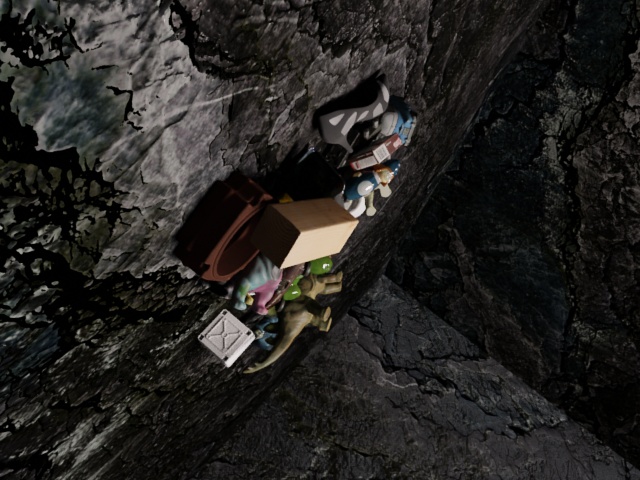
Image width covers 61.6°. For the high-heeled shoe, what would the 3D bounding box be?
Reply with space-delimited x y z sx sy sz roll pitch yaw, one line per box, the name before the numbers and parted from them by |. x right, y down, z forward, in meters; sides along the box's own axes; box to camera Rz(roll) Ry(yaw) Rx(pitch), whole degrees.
high-heeled shoe | 0.072 -0.309 1.196 0.145 0.086 0.248 44 63 -46

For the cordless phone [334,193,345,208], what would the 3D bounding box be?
cordless phone | 0.005 -0.122 1.385 0.184 0.089 0.146 -107 -174 -73

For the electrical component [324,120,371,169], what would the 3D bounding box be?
electrical component | 0.075 -0.245 1.328 0.134 0.058 0.115 -58 168 20

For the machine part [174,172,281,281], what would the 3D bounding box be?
machine part | -0.169 -0.019 1.038 0.201 0.087 0.201 -52 165 2

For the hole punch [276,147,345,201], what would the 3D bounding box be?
hole punch | -0.018 -0.131 1.180 0.116 0.142 0.092 -38 -161 12

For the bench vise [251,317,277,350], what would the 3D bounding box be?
bench vise | -0.146 0.209 1.659 0.223 0.129 0.240 -11 117 -56

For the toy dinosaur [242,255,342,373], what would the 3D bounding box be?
toy dinosaur | -0.062 0.187 1.490 0.471 0.199 0.104 -65 160 -46

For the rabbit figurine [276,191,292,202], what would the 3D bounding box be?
rabbit figurine | -0.059 -0.036 1.282 0.173 0.162 0.122 -40 -171 36

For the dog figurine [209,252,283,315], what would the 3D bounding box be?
dog figurine | -0.134 0.045 1.185 0.108 0.192 0.219 29 86 -46

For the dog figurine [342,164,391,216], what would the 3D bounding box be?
dog figurine | 0.114 -0.184 1.445 0.172 0.121 0.191 -52 -153 37

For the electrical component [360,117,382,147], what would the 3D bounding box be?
electrical component | 0.121 -0.254 1.288 0.063 0.021 0.094 -49 167 -9

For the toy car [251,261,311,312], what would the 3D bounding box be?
toy car | -0.102 0.110 1.350 0.202 0.089 0.053 -54 -155 27

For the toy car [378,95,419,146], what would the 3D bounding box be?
toy car | 0.178 -0.309 1.386 0.103 0.162 0.109 4 125 -23

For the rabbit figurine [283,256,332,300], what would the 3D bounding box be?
rabbit figurine | -0.055 0.074 1.478 0.170 0.159 0.121 -12 124 -30

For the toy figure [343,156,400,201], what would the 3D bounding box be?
toy figure | 0.130 -0.148 1.312 0.154 0.058 0.064 -28 150 5
